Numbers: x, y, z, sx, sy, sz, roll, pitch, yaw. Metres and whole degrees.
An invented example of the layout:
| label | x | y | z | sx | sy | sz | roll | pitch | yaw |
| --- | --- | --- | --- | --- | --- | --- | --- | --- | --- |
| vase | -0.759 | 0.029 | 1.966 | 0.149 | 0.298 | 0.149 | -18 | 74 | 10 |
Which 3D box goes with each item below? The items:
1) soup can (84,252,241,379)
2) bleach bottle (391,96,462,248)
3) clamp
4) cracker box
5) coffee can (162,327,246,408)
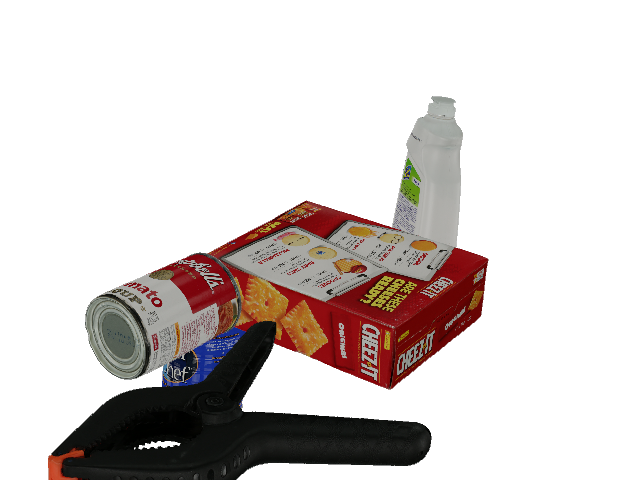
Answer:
| label | x | y | z | sx | sy | sz | roll | pitch | yaw |
| --- | --- | --- | --- | --- | --- | --- | --- | --- | --- |
| soup can | -0.119 | 0.056 | 0.810 | 0.069 | 0.068 | 0.102 | 0 | 17 | 40 |
| bleach bottle | 0.127 | -0.039 | 1.238 | 0.068 | 0.251 | 0.103 | -1 | 22 | -22 |
| clamp | -0.064 | 0.103 | 0.624 | 0.209 | 0.036 | 0.165 | -9 | 26 | -31 |
| cracker box | 0.021 | 0.044 | 0.986 | 0.214 | 0.072 | 0.163 | 19 | 31 | 32 |
| coffee can | -0.141 | 0.138 | 1.304 | 0.103 | 0.140 | 0.103 | 5 | 18 | -2 |
